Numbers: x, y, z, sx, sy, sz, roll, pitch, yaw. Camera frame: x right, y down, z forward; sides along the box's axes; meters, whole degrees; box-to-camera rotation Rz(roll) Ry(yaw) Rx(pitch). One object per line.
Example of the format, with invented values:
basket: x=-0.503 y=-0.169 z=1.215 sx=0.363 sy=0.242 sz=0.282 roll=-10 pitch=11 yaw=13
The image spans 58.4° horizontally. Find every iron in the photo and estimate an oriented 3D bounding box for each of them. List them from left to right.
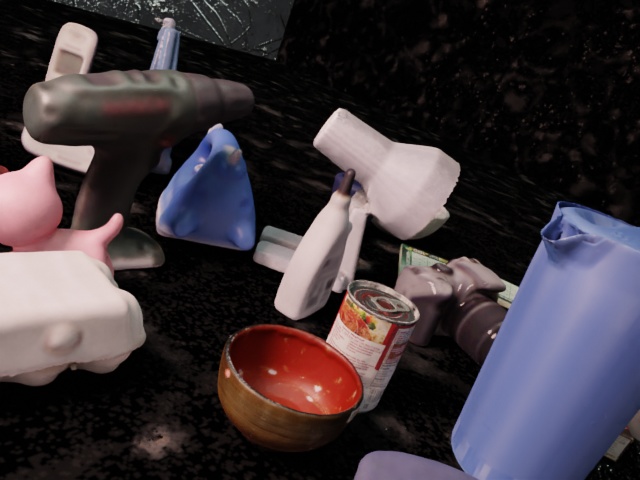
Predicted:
iron: x=-0.143 y=-0.087 z=0.754 sx=0.119 sy=0.141 sz=0.257 roll=12 pitch=22 yaw=-23

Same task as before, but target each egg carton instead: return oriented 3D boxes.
egg carton: x=-0.210 y=0.058 z=0.416 sx=0.151 sy=0.069 sz=0.107 roll=-2 pitch=30 yaw=-48

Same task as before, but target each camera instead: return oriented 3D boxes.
camera: x=0.176 y=0.087 z=0.686 sx=0.144 sy=0.101 sz=0.136 roll=9 pitch=23 yaw=-31

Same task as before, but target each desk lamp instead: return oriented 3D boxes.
desk lamp: x=0.045 y=-0.045 z=0.729 sx=0.203 sy=0.213 sz=0.118 roll=19 pitch=20 yaw=-6

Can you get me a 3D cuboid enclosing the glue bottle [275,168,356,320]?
glue bottle: x=0.006 y=0.002 z=0.626 sx=0.037 sy=0.173 sz=0.078 roll=30 pitch=21 yaw=23

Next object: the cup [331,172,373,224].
cup: x=0.061 y=-0.044 z=0.918 sx=0.092 sy=0.095 sz=0.117 roll=4 pitch=26 yaw=-39

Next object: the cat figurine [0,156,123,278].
cat figurine: x=-0.237 y=-0.011 z=0.497 sx=0.128 sy=0.118 sz=0.067 roll=13 pitch=21 yaw=-22

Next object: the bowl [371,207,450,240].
bowl: x=0.145 y=-0.047 z=1.040 sx=0.167 sy=0.075 sz=0.167 roll=19 pitch=20 yaw=-7

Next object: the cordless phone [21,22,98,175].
cordless phone: x=-0.306 y=-0.182 z=0.771 sx=0.147 sy=0.185 sz=0.094 roll=19 pitch=20 yaw=-7

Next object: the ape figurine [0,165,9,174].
ape figurine: x=-0.353 y=-0.073 z=0.578 sx=0.078 sy=0.092 sz=0.076 roll=9 pitch=23 yaw=-31

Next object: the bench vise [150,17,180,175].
bench vise: x=-0.240 y=-0.224 z=0.893 sx=0.122 sy=0.220 sz=0.206 roll=1 pitch=28 yaw=-44

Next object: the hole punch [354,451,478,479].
hole punch: x=0.059 y=0.189 z=0.318 sx=0.108 sy=0.091 sz=0.101 roll=20 pitch=20 yaw=-3

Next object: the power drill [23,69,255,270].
power drill: x=-0.184 y=-0.077 z=0.586 sx=0.075 sy=0.208 sz=0.230 roll=36 pitch=24 yaw=35
